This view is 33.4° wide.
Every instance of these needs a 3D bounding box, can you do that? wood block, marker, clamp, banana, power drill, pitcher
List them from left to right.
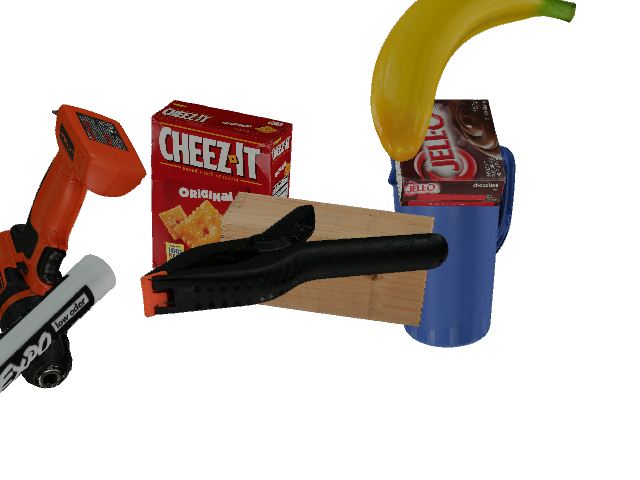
[{"bbox_3d":[-0.130,0.048,0.442,0.020,0.020,0.121,0,35,39],"label":"marker"},{"bbox_3d":[-0.208,0.001,0.853,0.057,0.188,0.185,17,25,-38],"label":"power drill"},{"bbox_3d":[-0.026,0.015,0.747,0.165,0.036,0.209,10,20,44],"label":"clamp"},{"bbox_3d":[0.006,0.018,1.086,0.206,0.091,0.090,8,22,6],"label":"wood block"},{"bbox_3d":[0.076,-0.114,0.612,0.070,0.037,0.197,31,51,22],"label":"banana"},{"bbox_3d":[0.162,-0.001,1.298,0.149,0.243,0.145,0,23,8],"label":"pitcher"}]

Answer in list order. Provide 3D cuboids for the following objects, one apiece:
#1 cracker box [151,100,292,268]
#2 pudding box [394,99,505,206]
[{"bbox_3d":[-0.126,-0.052,1.332,0.164,0.214,0.072,13,29,16],"label":"cracker box"},{"bbox_3d":[0.111,-0.079,0.954,0.090,0.039,0.113,0,44,-3],"label":"pudding box"}]
